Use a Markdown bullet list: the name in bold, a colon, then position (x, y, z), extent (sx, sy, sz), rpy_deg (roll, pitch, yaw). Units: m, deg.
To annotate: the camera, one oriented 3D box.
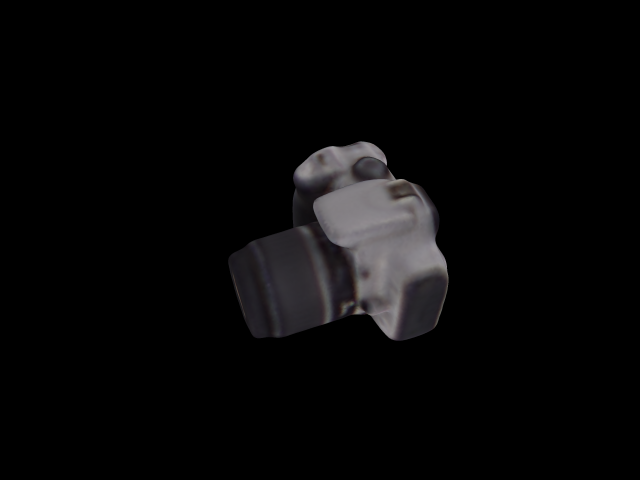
- **camera**: position (0.004, 0.001, 0.400), extent (0.137, 0.101, 0.143), rpy_deg (-17, 51, -14)
